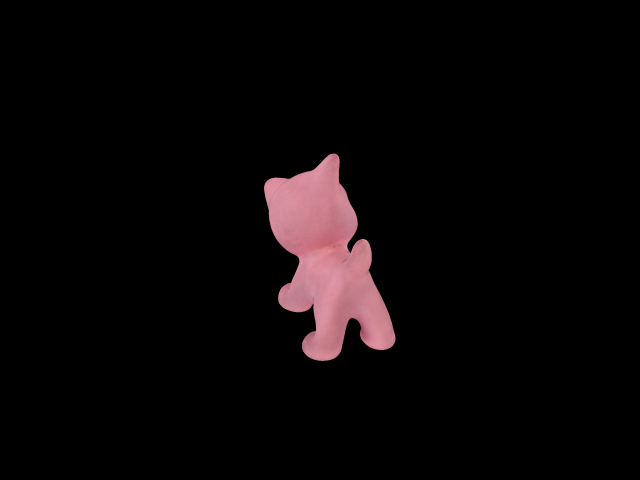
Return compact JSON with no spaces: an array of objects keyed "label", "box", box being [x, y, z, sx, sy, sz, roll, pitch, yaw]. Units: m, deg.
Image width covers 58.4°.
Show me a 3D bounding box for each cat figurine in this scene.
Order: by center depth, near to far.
[{"label":"cat figurine","box":[0.004,0.001,0.400,0.067,0.118,0.127,-10,28,-20]}]
